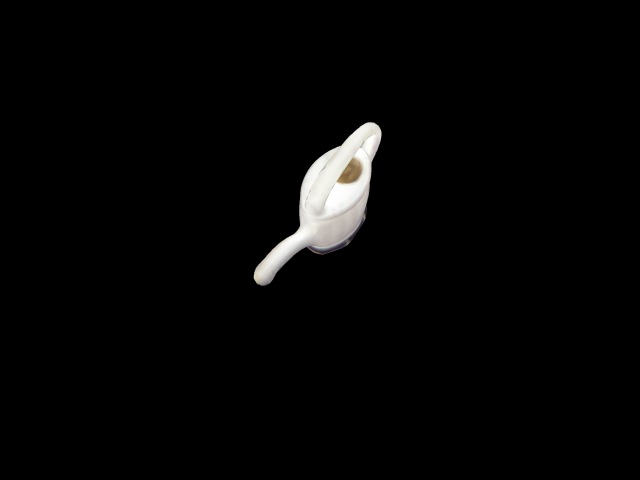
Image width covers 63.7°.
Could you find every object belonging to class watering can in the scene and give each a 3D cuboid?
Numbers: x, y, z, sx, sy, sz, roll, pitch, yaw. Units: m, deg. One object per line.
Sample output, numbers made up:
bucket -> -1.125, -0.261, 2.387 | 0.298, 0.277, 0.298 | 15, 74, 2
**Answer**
watering can -> 0.003, -0.043, 0.850 | 0.104, 0.353, 0.220 | 30, -22, 13
